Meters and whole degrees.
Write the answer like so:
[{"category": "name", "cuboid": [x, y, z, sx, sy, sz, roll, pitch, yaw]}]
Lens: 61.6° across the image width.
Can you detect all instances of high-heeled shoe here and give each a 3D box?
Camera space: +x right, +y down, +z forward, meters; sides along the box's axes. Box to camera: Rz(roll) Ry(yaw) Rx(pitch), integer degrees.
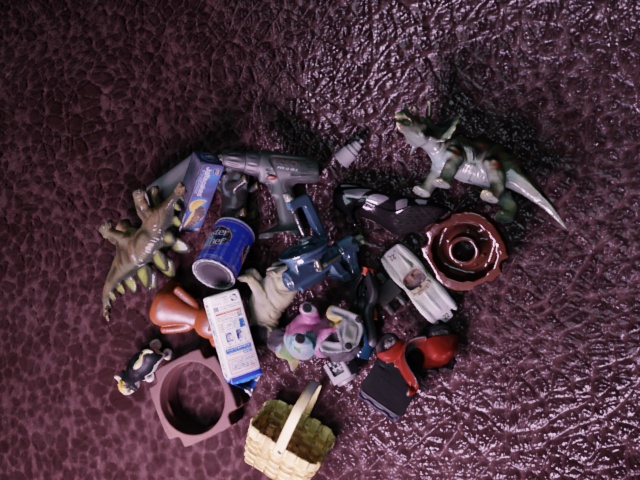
[{"category": "high-heeled shoe", "cuboid": [0.156, -0.088, 1.235, 0.249, 0.086, 0.145, -5, 44, -7]}]

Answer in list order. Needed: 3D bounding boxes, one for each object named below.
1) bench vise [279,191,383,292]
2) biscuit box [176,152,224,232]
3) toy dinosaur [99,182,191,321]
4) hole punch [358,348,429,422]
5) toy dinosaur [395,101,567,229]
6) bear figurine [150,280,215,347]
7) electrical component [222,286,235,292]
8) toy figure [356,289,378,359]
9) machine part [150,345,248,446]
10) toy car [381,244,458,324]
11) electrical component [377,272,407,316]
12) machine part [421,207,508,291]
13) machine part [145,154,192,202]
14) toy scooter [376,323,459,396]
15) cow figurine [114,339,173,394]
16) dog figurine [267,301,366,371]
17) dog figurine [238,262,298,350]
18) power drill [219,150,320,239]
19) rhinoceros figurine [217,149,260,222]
[{"category": "bench vise", "cuboid": [-0.006, -0.004, 1.186, 0.224, 0.129, 0.240, -26, 103, -13]}, {"category": "biscuit box", "cuboid": [-0.298, -0.114, 1.301, 0.063, 0.059, 0.202, 52, 127, 38]}, {"category": "toy dinosaur", "cuboid": [-0.443, 0.025, 1.312, 0.471, 0.105, 0.198, -42, 83, 30]}, {"category": "hole punch", "cuboid": [0.154, 0.325, 1.186, 0.142, 0.092, 0.116, 32, 64, 18]}, {"category": "toy dinosaur", "cuboid": [0.340, -0.161, 1.151, 0.405, 0.131, 0.192, 21, 74, 4]}, {"category": "bear figurine", "cuboid": [-0.307, 0.179, 1.313, 0.196, 0.132, 0.120, 14, 91, -2]}, {"category": "electrical component", "cuboid": [-0.254, 0.101, 1.316, 0.102, 0.078, 0.045, 41, 72, 9]}, {"category": "toy figure", "cuboid": [0.099, 0.190, 1.217, 0.064, 0.057, 0.154, 7, 82, 9]}, {"category": "machine part", "cuboid": [-0.289, 0.371, 1.293, 0.201, 0.087, 0.201, -28, 81, 12]}, {"category": "toy car", "cuboid": [0.219, 0.098, 1.191, 0.073, 0.056, 0.202, -42, 76, 8]}, {"category": "electrical component", "cuboid": [0.152, 0.121, 1.225, 0.063, 0.021, 0.094, -42, 77, 9]}, {"category": "machine part", "cuboid": [0.308, 0.018, 1.143, 0.180, 0.056, 0.179, 8, 111, 20]}, {"category": "machine part", "cuboid": [-0.358, -0.144, 1.357, 0.243, 0.079, 0.079, -34, 78, 11]}, {"category": "toy scooter", "cuboid": [0.217, 0.255, 1.142, 0.184, 0.075, 0.135, -9, 62, -6]}, {"category": "cow figurine", "cuboid": [-0.452, 0.327, 1.335, 0.068, 0.098, 0.167, 42, 97, 8]}, {"category": "dog figurine", "cuboid": [-0.014, 0.223, 1.174, 0.192, 0.219, 0.108, 12, 61, -8]}, {"category": "dog figurine", "cuboid": [-0.095, 0.153, 1.262, 0.172, 0.121, 0.190, -13, 97, 16]}, {"category": "power drill", "cuboid": [-0.113, -0.107, 1.259, 0.232, 0.086, 0.207, -4, 87, -13]}, {"category": "rhinoceros figurine", "cuboid": [-0.211, -0.130, 1.323, 0.112, 0.073, 0.190, -6, 86, 25]}]
